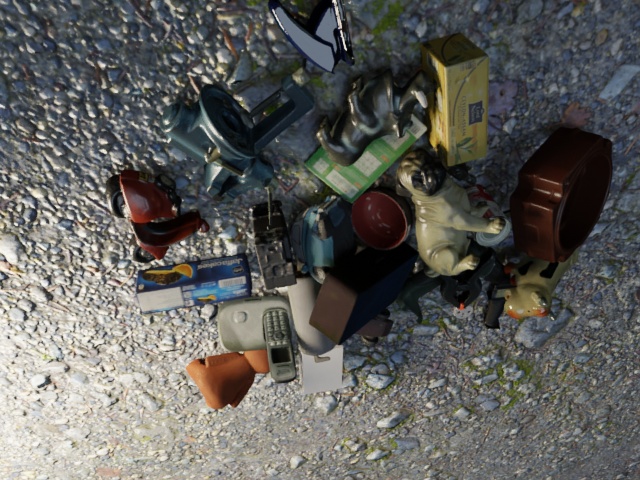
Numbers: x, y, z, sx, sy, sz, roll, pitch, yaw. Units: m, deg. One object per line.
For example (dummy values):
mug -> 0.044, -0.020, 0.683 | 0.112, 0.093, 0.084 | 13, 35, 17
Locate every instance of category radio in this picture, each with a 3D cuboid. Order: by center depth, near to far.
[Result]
radio -> 0.082, 0.086, 0.969 | 0.229, 0.073, 0.131 | -26, 145, -49

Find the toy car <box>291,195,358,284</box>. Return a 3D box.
toy car -> -0.002, -0.003, 0.937 | 0.103, 0.109, 0.161 | 15, 133, 29

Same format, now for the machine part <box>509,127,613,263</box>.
machine part -> 0.425, -0.075, 0.938 | 0.201, 0.087, 0.200 | -44, 135, -21

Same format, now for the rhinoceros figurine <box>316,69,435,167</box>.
rhinoceros figurine -> 0.081, -0.185, 0.803 | 0.190, 0.073, 0.112 | -39, 106, 21

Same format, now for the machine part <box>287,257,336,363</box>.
machine part -> -0.017, 0.132, 1.032 | 0.079, 0.079, 0.243 | -11, 112, -5

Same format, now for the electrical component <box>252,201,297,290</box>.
electrical component -> -0.078, 0.017, 0.928 | 0.058, 0.115, 0.134 | -10, 131, 0

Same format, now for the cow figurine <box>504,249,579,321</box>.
cow figurine -> 0.434, 0.077, 1.058 | 0.195, 0.127, 0.085 | -47, 125, -11

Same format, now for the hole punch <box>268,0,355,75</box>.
hole punch -> -0.010, -0.273, 0.693 | 0.092, 0.142, 0.115 | -19, 118, 0

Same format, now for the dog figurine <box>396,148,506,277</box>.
dog figurine -> 0.175, -0.038, 0.877 | 0.190, 0.121, 0.172 | 29, 98, -18

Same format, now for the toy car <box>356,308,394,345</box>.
toy car -> 0.056, 0.168, 1.131 | 0.202, 0.053, 0.089 | 9, 116, -17

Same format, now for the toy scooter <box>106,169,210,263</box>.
toy scooter -> -0.253, -0.041, 0.861 | 0.135, 0.075, 0.183 | -10, 134, -5

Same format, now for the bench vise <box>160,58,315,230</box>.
bench vise -> -0.095, -0.153, 0.776 | 0.241, 0.129, 0.223 | -33, 129, 23

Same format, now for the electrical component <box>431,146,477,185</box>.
electrical component -> 0.228, -0.131, 0.912 | 0.094, 0.063, 0.021 | 26, 132, -30

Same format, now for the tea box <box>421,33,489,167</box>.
tea box -> 0.205, -0.210, 0.817 | 0.068, 0.098, 0.169 | -17, 133, -2

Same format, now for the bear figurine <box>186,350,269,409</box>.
bear figurine -> -0.168, 0.263, 1.134 | 0.196, 0.132, 0.120 | -35, 98, -22

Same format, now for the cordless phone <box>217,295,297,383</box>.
cordless phone -> -0.119, 0.199, 1.027 | 0.147, 0.184, 0.088 | -4, 135, -11

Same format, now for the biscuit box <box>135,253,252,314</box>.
biscuit box -> -0.226, 0.079, 0.977 | 0.203, 0.063, 0.059 | -9, 130, -8

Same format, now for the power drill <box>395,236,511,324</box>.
power drill -> 0.258, 0.082, 1.094 | 0.207, 0.086, 0.231 | -36, 130, 22

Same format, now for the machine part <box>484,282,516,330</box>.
machine part -> 0.405, 0.145, 1.214 | 0.084, 0.039, 0.138 | -10, 130, -17
